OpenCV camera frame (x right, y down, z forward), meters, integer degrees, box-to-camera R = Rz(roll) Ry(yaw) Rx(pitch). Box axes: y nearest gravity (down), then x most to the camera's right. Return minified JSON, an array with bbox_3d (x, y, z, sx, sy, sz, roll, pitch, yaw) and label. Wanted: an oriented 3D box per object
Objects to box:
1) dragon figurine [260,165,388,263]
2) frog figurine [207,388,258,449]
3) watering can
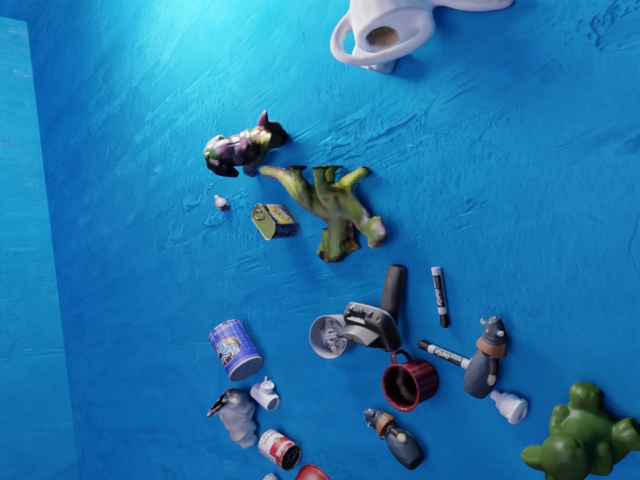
[{"bbox_3d":[0.004,-0.061,1.211,0.411,0.123,0.241,7,105,47],"label":"dragon figurine"},{"bbox_3d":[-0.230,0.511,1.484,0.159,0.125,0.135,40,117,-5],"label":"frog figurine"},{"bbox_3d":[0.178,-0.459,1.006,0.346,0.102,0.229,-15,64,19],"label":"watering can"}]
